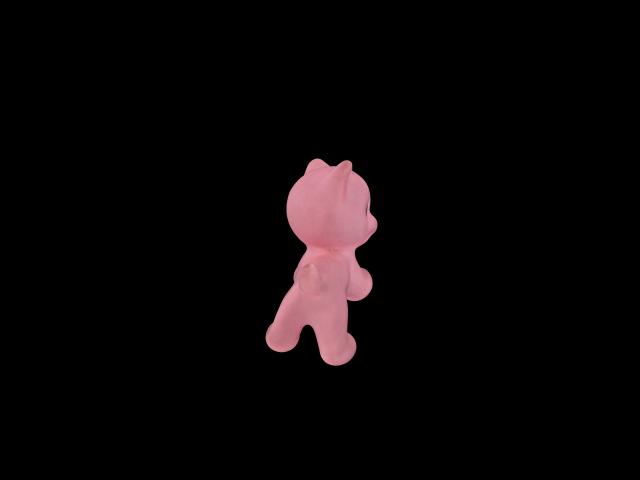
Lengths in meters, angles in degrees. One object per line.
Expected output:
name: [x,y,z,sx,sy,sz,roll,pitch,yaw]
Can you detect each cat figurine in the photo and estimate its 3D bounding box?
cat figurine: [0.004,0.001,0.400,0.067,0.118,0.128,7,39,9]
